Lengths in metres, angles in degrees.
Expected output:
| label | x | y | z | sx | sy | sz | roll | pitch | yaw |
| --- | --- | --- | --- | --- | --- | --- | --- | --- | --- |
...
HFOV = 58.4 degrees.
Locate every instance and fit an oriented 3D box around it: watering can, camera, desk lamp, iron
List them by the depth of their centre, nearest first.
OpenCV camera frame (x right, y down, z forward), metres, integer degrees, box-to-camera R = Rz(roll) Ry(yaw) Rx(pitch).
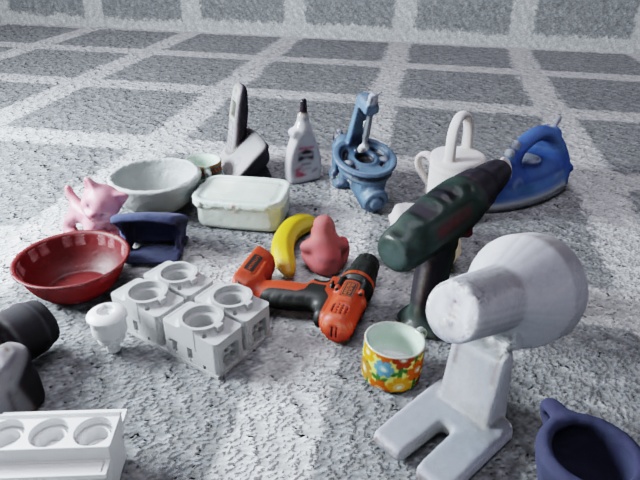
| label | x | y | z | sx | sy | sz | roll | pitch | yaw |
| --- | --- | --- | --- | --- | --- | --- | --- | --- | --- |
| desk lamp | 0.164 | 0.110 | 0.576 | 0.204 | 0.214 | 0.117 | -25 | 38 | -38 |
| camera | -0.364 | 0.123 | 0.652 | 0.142 | 0.101 | 0.137 | 17 | 33 | 27 |
| watering can | 0.255 | -0.135 | 1.033 | 0.172 | 0.194 | 0.101 | 8 | 30 | 12 |
| iron | 0.405 | -0.155 | 1.126 | 0.259 | 0.141 | 0.118 | -25 | 38 | -38 |

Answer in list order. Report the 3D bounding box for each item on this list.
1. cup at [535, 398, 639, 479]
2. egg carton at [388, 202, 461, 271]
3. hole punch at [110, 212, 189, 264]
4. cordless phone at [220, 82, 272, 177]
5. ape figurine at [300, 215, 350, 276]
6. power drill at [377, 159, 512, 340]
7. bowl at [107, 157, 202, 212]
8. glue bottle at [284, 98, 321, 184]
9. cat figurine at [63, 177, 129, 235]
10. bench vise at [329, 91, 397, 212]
| label | x | y | z | sx | sy | sz | roll | pitch | yaw |
| --- | --- | --- | --- | --- | --- | --- | --- | --- | --- |
| cup | 0.227 | 0.212 | 0.518 | 0.092 | 0.095 | 0.117 | -6 | 30 | -12 |
| egg carton | 0.170 | -0.009 | 0.934 | 0.107 | 0.069 | 0.150 | 0 | 29 | -2 |
| hole punch | -0.271 | -0.020 | 0.918 | 0.108 | 0.091 | 0.101 | 0 | 29 | -1 |
| cordless phone | -0.159 | -0.221 | 1.182 | 0.094 | 0.185 | 0.147 | -13 | 32 | -23 |
| ape figurine | 0.008 | 0.003 | 0.885 | 0.078 | 0.092 | 0.076 | 2 | 29 | 1 |
| power drill | 0.164 | 0.015 | 0.749 | 0.230 | 0.208 | 0.075 | -25 | 38 | -38 |
| bowl | -0.301 | -0.090 | 1.059 | 0.167 | 0.075 | 0.167 | 1 | 29 | 0 |
| glue bottle | -0.035 | -0.203 | 1.166 | 0.078 | 0.173 | 0.037 | -16 | 34 | -27 |
| cat figurine | -0.377 | -0.057 | 0.954 | 0.127 | 0.118 | 0.067 | 16 | 33 | 25 |
| bench vise | 0.062 | -0.185 | 1.090 | 0.122 | 0.220 | 0.206 | -20 | 36 | -32 |
